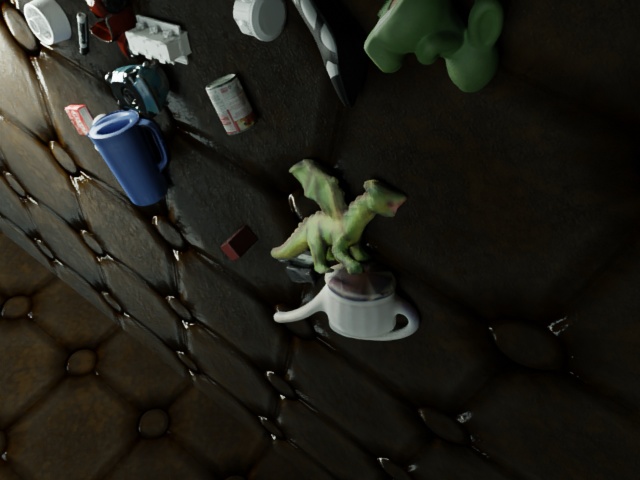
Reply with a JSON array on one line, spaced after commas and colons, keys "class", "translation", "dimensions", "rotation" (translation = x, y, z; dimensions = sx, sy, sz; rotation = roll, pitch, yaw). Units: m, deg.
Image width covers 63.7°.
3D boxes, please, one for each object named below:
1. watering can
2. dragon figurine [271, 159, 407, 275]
[{"class": "watering can", "translation": [0.050, 0.145, 1.159], "dimensions": [0.348, 0.106, 0.219], "rotation": [5, 132, 12]}, {"class": "dragon figurine", "translation": [0.003, -0.054, 1.077], "dimensions": [0.410, 0.124, 0.240], "rotation": [1, 110, 42]}]
